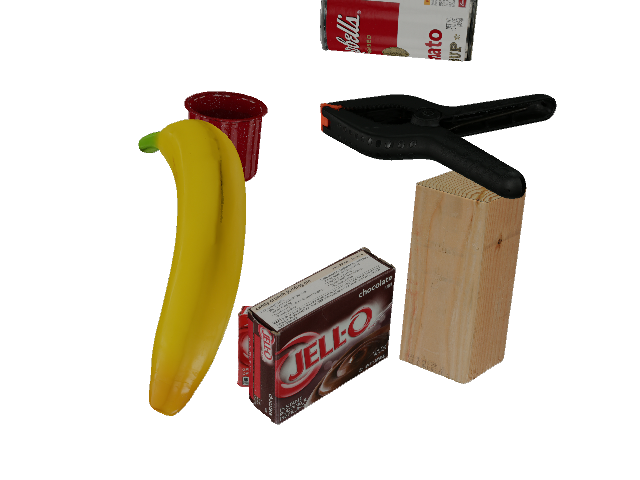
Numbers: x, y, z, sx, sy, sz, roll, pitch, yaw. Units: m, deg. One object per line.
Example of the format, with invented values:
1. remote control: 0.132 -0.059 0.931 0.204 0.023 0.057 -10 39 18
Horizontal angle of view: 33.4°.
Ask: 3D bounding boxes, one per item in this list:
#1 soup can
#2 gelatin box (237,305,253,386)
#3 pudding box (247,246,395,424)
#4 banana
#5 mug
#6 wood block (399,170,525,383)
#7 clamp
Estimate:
1. soup can: 0.055 -0.159 0.726 0.102 0.068 0.068 6 1 7
2. gelatin box: -0.034 0.102 1.014 0.089 0.073 0.030 2 13 4
3. pudding box: 0.001 0.067 0.765 0.113 0.090 0.039 -29 49 -33
4. banana: -0.066 -0.003 0.569 0.037 0.198 0.070 21 -50 -29
5. mug: -0.107 -0.120 1.215 0.093 0.081 0.117 11 27 9
6. wood block: 0.155 0.037 1.168 0.090 0.206 0.090 18 24 35
7. clamp: 0.104 -0.102 0.954 0.210 0.036 0.164 13 36 23
